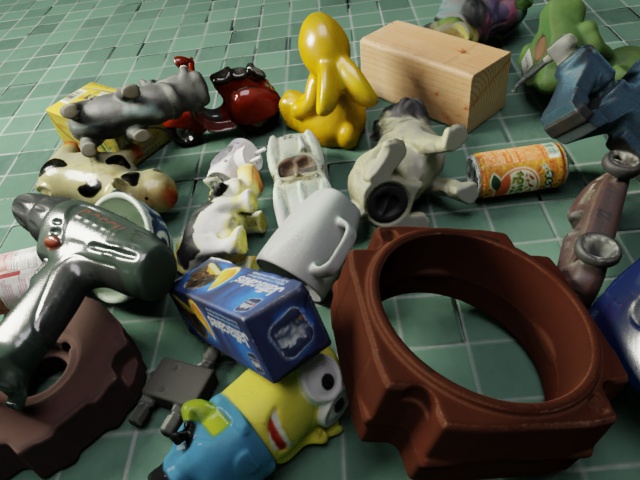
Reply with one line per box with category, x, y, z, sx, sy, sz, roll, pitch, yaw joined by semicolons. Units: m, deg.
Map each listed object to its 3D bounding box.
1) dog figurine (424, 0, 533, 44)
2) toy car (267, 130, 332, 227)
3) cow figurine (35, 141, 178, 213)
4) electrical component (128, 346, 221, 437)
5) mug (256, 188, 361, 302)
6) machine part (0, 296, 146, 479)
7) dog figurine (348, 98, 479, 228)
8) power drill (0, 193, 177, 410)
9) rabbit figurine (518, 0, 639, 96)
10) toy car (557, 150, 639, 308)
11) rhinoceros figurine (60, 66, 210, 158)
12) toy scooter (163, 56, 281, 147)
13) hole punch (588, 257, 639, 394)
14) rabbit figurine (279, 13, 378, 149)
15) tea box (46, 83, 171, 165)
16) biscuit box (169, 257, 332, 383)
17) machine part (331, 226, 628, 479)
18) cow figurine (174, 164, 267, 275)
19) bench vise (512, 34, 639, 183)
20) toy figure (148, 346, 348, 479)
dog figurine;0.258;-0.350;0.885;0.192;0.108;0.219;2;49;8
toy car;-0.025;-0.072;0.678;0.074;0.056;0.202;-11;43;-1
cow figurine;-0.278;-0.069;0.702;0.195;0.085;0.127;6;40;13
electrical component;-0.134;0.137;0.507;0.063;0.021;0.094;10;48;21
mug;-0.001;-0.002;0.551;0.107;0.080;0.110;-60;21;-18
machine part;-0.262;0.131;0.513;0.179;0.056;0.179;-4;44;4
dog figurine;0.084;-0.099;0.673;0.172;0.121;0.191;-16;30;-10
power drill;-0.268;0.044;0.509;0.232;0.085;0.207;13;44;21
rabbit figurine;0.387;-0.246;0.747;0.170;0.121;0.159;8;48;-3
toy car;0.275;-0.013;0.540;0.053;0.089;0.202;19;52;22
rhinoceros figurine;-0.239;-0.170;0.706;0.190;0.073;0.112;-18;21;-1
toy scooter;-0.149;-0.215;0.792;0.184;0.135;0.075;-14;44;-6
hole punch;0.278;0.068;0.421;0.092;0.142;0.116;13;28;-46
rabbit figurine;0.007;-0.217;0.741;0.122;0.173;0.162;-13;39;-9
tea box;-0.327;-0.181;0.836;0.170;0.068;0.098;24;54;29
biscuit box;-0.073;0.063;0.480;0.059;0.062;0.203;-31;18;-27
machine part;0.119;0.079;0.438;0.201;0.087;0.201;1;42;-13
cow figurine;-0.117;-0.023;0.641;0.098;0.068;0.167;-8;43;11
bench vise;0.378;-0.182;0.625;0.240;0.128;0.224;-44;79;-11
toy figure;-0.056;0.147;0.442;0.180;0.082;0.089;-35;51;-21
